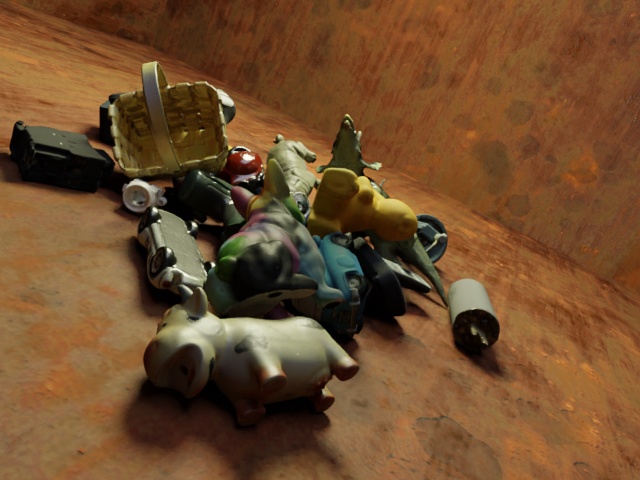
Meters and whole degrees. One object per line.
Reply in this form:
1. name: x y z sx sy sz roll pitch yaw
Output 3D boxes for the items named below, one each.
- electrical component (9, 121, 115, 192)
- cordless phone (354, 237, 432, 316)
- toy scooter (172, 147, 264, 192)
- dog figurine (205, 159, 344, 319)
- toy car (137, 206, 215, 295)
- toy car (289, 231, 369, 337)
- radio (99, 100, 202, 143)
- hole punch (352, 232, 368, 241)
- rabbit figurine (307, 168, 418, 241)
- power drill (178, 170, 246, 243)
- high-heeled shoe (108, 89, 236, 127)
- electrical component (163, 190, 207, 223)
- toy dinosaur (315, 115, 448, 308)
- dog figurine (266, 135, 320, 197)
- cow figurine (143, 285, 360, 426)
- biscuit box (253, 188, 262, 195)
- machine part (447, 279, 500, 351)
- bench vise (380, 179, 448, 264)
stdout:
1. electrical component: -0.390 -0.126 0.821 0.134 0.058 0.115 7 26 -46
2. cordless phone: 0.130 0.077 0.904 0.184 0.088 0.147 21 16 -30
3. toy scooter: -0.170 -0.105 0.997 0.184 0.075 0.135 -23 47 -30
4. dog figurine: -0.072 -0.004 0.656 0.191 0.108 0.219 21 40 -51
5. toy car: -0.185 0.016 0.680 0.073 0.056 0.202 22 16 -34
6. toy car: 0.004 0.063 0.752 0.103 0.109 0.162 -2 34 -10
7. radio: -0.342 -0.246 1.145 0.230 0.073 0.131 4 21 -17
8. hole punch: 0.069 -0.055 1.174 0.116 0.092 0.142 42 4 40
9. rabbit figurine: 0.071 -0.040 0.872 0.173 0.121 0.162 15 5 2
10. power drill: -0.107 -0.023 0.857 0.232 0.086 0.207 30 16 -32
11. high-heeled shoe: -0.269 -0.265 1.013 0.248 0.086 0.145 15 48 -36
12. electrical component: -0.219 -0.057 0.913 0.094 0.021 0.063 32 17 22
13. toy dinosaur: 0.120 -0.048 1.065 0.404 0.131 0.192 51 29 -16
14. dog figurine: -0.073 -0.140 1.142 0.172 0.121 0.190 53 16 -2
15. cow figurine: -0.072 0.106 0.512 0.195 0.085 0.127 6 30 -42
16. biscuit box: -0.210 -0.135 1.104 0.202 0.059 0.063 19 18 -18
17. machine part: 0.267 0.127 0.949 0.079 0.079 0.243 26 17 3
18. bench vise: 0.207 -0.020 1.211 0.223 0.129 0.241 41 -6 -11
